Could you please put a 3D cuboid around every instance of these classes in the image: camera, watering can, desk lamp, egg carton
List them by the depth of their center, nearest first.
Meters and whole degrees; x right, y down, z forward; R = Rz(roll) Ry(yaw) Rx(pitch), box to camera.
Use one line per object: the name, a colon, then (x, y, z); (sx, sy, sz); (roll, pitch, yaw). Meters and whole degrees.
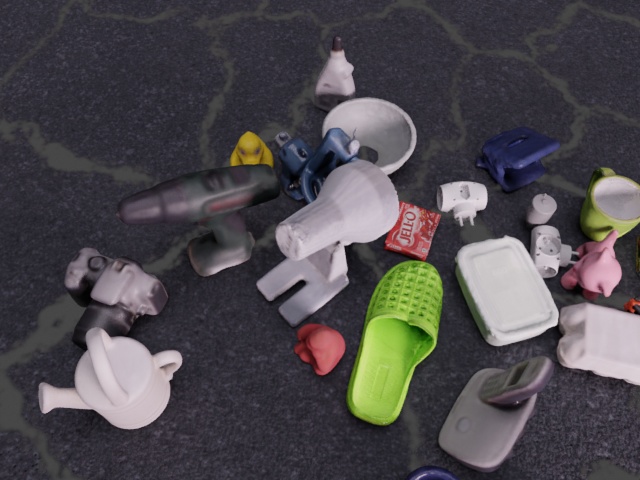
watering can: (-0.272, 0.183, 0.749); (0.173, 0.194, 0.100); (-40, 69, -21)
desk lamp: (0.008, 0.003, 0.848); (0.203, 0.213, 0.117); (-38, 69, -20)
camera: (-0.323, 0.093, 0.850); (0.143, 0.101, 0.137); (19, 62, 9)
egg carton: (0.433, 0.156, 0.862); (0.150, 0.069, 0.107); (13, 61, 5)

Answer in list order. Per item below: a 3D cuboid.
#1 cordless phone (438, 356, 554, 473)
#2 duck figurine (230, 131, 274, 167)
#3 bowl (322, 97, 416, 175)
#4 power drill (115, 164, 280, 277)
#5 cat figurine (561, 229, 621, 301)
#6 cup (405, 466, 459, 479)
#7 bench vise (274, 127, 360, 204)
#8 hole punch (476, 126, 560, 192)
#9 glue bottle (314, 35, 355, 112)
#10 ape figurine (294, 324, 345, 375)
cordless phone: (0.235, 0.223, 0.751); (0.094, 0.185, 0.148); (30, 64, 14)
duck figurine: (-0.122, -0.154, 1.004); (0.077, 0.086, 0.104); (-5, 61, -4)
bowl: (0.086, -0.171, 1.028); (0.167, 0.075, 0.167); (1, 61, -2)
power drill: (-0.169, -0.030, 0.863); (0.230, 0.208, 0.075); (-23, 64, -14)
cat figurine: (0.438, 0.038, 0.900); (0.067, 0.118, 0.128); (29, 64, 14)
cup: (0.151, 0.340, 0.734); (0.118, 0.095, 0.091); (-13, 62, -9)
bench vise: (-0.003, -0.112, 0.908); (0.207, 0.220, 0.122); (26, 63, 12)
hole punch: (0.349, -0.156, 1.020); (0.109, 0.091, 0.101); (-28, 65, -16)
glue bottle: (0.030, -0.301, 1.042); (0.078, 0.173, 0.037); (21, 62, 10)
ape figurine: (0.001, 0.153, 0.834); (0.076, 0.092, 0.077); (-8, 61, -6)
